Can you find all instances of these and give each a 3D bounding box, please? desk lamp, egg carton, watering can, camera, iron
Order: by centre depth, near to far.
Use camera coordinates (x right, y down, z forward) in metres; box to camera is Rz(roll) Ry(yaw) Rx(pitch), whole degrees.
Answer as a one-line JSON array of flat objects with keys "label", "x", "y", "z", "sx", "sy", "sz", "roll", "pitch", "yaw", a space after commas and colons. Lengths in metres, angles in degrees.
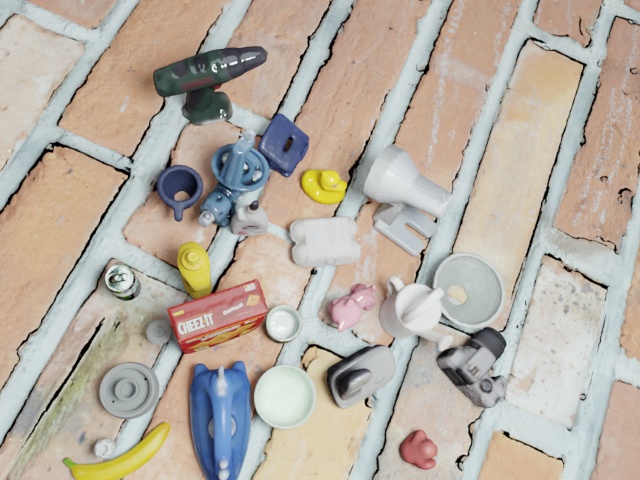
[{"label": "iron", "x": -0.180, "y": 0.354, "z": 1.057, "sx": 0.119, "sy": 0.141, "sz": 0.258, "roll": -2, "pitch": 75, "yaw": -12}, {"label": "watering can", "x": 0.201, "y": 0.145, "z": 1.164, "sx": 0.173, "sy": 0.194, "sz": 0.101, "roll": 32, "pitch": 71, "yaw": -1}, {"label": "camera", "x": 0.346, "y": 0.260, "z": 1.209, "sx": 0.137, "sy": 0.100, "sz": 0.143, "roll": -41, "pitch": 85, "yaw": -18}, {"label": "desk lamp", "x": 0.182, "y": -0.086, "z": 1.215, "sx": 0.203, "sy": 0.213, "sz": 0.118, "roll": 36, "pitch": 71, "yaw": 1}, {"label": "egg carton", "x": 0.011, "y": 0.004, "z": 1.232, "sx": 0.150, "sy": 0.069, "sz": 0.107, "roll": -6, "pitch": 76, "yaw": -13}]

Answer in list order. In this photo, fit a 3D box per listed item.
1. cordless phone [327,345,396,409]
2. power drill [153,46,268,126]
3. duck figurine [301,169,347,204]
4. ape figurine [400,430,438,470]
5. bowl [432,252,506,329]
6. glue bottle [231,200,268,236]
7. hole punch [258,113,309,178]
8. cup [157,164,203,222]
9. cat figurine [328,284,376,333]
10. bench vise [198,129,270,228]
[{"label": "cordless phone", "x": 0.093, "y": 0.261, "z": 1.114, "sx": 0.148, "sy": 0.185, "sz": 0.094, "roll": -31, "pitch": 82, "yaw": -17}, {"label": "power drill", "x": -0.228, "y": -0.326, "z": 1.204, "sx": 0.230, "sy": 0.208, "sz": 0.075, "roll": -15, "pitch": 78, "yaw": -15}, {"label": "duck figurine", "x": 0.012, "y": -0.128, "z": 1.261, "sx": 0.104, "sy": 0.086, "sz": 0.077, "roll": 25, "pitch": 71, "yaw": -3}, {"label": "ape figurine", "x": 0.205, "y": 0.419, "z": 1.141, "sx": 0.076, "sy": 0.092, "sz": 0.078, "roll": 4, "pitch": 74, "yaw": -10}, {"label": "bowl", "x": 0.315, "y": 0.116, "z": 1.258, "sx": 0.167, "sy": 0.074, "sz": 0.167, "roll": 3, "pitch": 74, "yaw": -10}, {"label": "glue bottle", "x": -0.139, "y": -0.048, "z": 1.162, "sx": 0.078, "sy": 0.173, "sz": 0.037, "roll": -5, "pitch": 75, "yaw": -12}, {"label": "hole punch", "x": -0.079, "y": -0.209, "z": 1.263, "sx": 0.101, "sy": 0.091, "sz": 0.109, "roll": 27, "pitch": 71, "yaw": -2}, {"label": "cup", "x": -0.287, "y": -0.085, "z": 1.184, "sx": 0.092, "sy": 0.095, "sz": 0.118, "roll": 1, "pitch": 74, "yaw": -11}, {"label": "cat figurine", "x": 0.067, "y": 0.136, "z": 1.180, "sx": 0.128, "sy": 0.117, "sz": 0.067, "roll": -38, "pitch": 84, "yaw": -18}, {"label": "bench vise", "x": -0.167, "y": -0.120, "z": 1.152, "sx": 0.121, "sy": 0.219, "sz": 0.207, "roll": 14, "pitch": 72, "yaw": -7}]
